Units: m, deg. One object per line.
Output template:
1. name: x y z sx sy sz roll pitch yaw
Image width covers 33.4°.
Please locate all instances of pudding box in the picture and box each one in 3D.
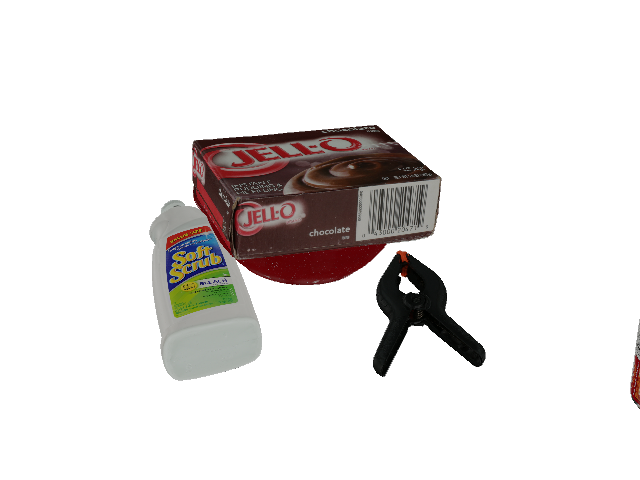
1. pudding box: -0.005 -0.029 0.571 0.113 0.039 0.090 -5 26 -19

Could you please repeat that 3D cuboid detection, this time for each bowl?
1. bowl: -0.014 -0.012 0.790 0.162 0.055 0.162 3 26 -1

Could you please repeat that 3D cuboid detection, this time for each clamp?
1. clamp: 0.116 0.081 1.179 0.120 0.171 0.039 5 -43 -5

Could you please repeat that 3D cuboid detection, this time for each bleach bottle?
1. bleach bottle: -0.138 0.036 1.123 0.102 0.068 0.251 -12 37 -13

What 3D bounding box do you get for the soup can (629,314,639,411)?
1. soup can: 0.213 0.048 0.595 0.068 0.102 0.068 2 22 -1
